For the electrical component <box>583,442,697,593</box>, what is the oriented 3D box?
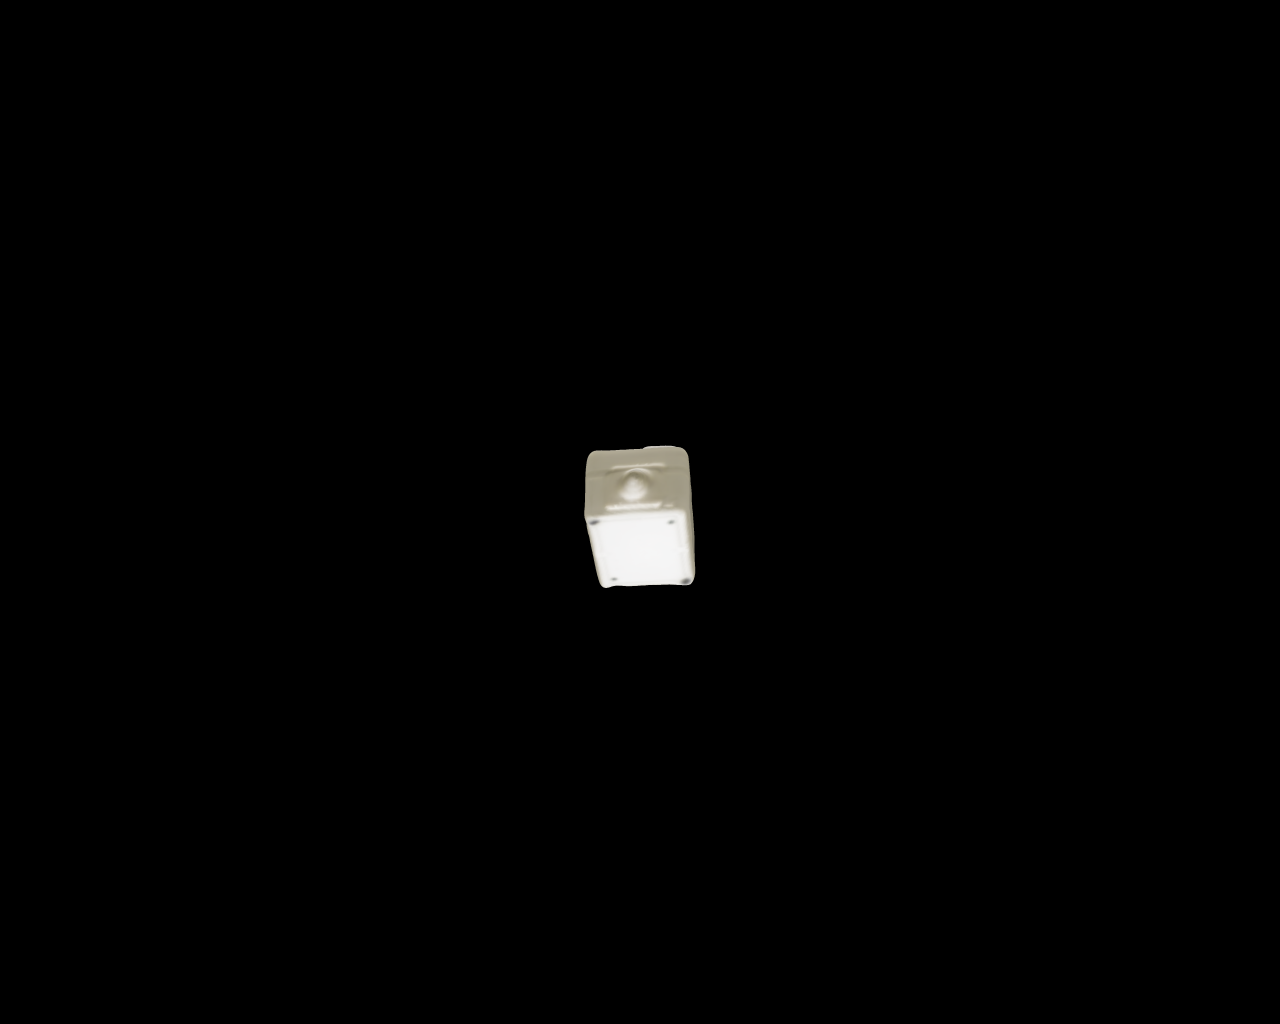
[{"bbox_3d":[0.001,-0.003,0.650,0.062,0.061,0.096,-3,-37,4],"label":"electrical component"}]
